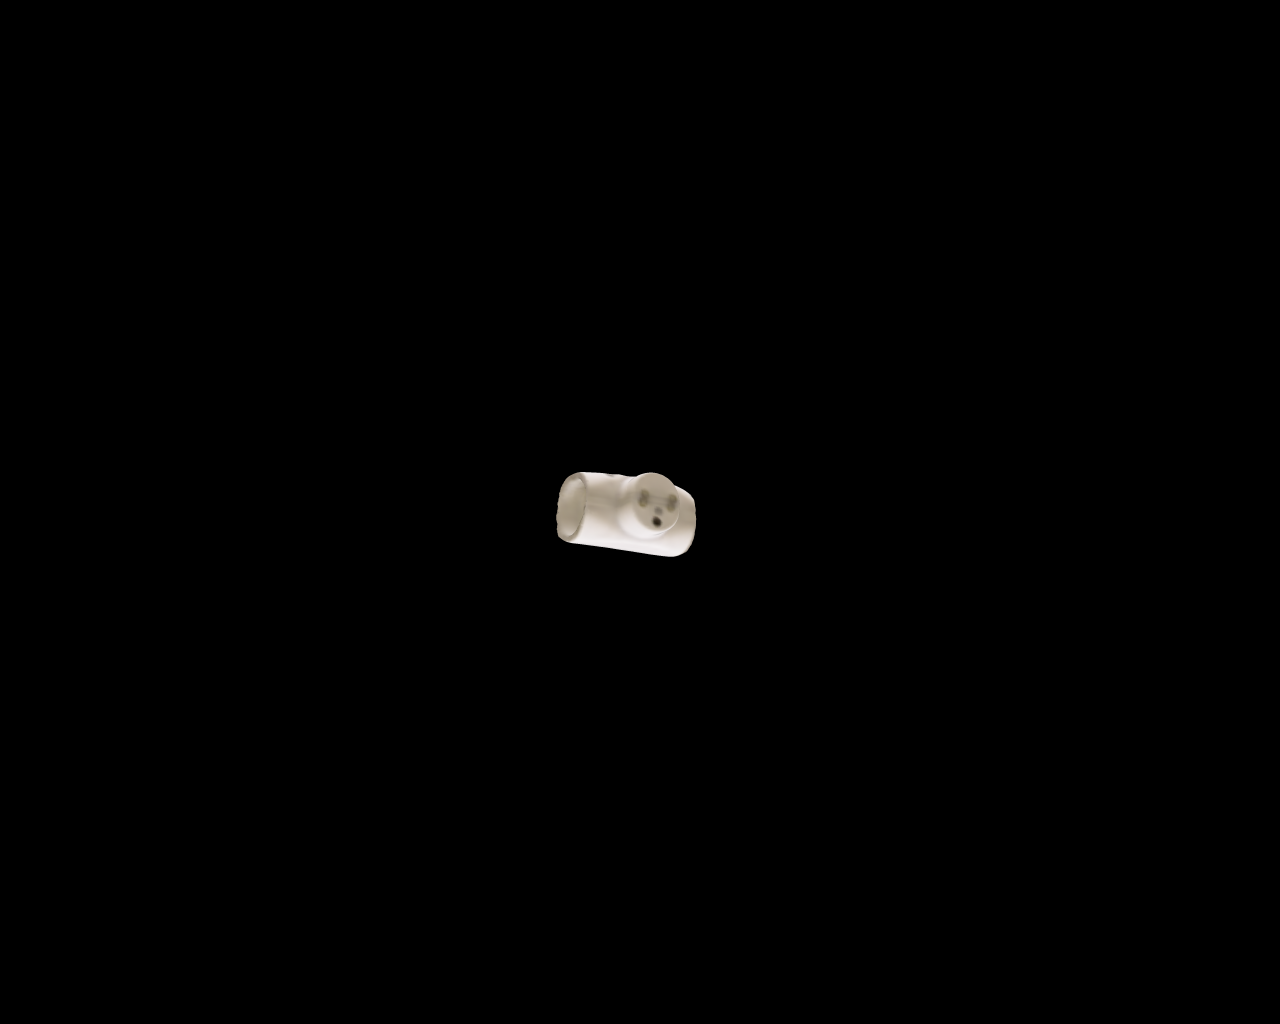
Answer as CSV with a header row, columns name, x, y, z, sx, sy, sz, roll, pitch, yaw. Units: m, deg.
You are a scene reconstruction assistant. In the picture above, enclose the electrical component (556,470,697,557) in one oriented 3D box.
name,x,y,z,sx,sy,sz,roll,pitch,yaw
electrical component,0.001,-0.003,0.650,0.077,0.044,0.079,9,-19,-29
